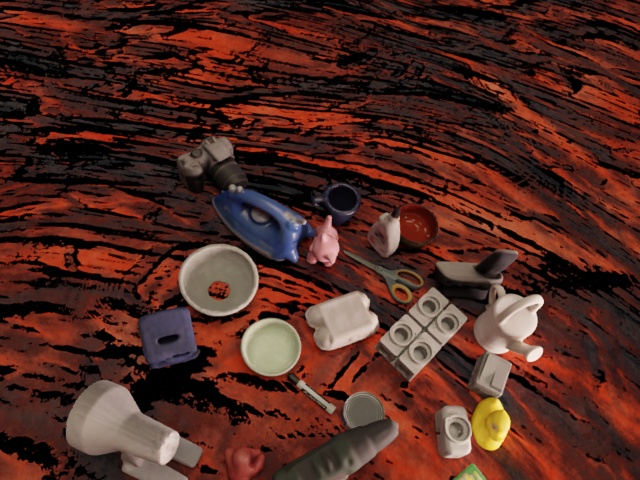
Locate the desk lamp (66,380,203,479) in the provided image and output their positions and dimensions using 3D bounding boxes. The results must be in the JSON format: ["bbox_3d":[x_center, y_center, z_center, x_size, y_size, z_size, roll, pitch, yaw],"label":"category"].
[{"bbox_3d":[-0.316,0.347,1.000,0.203,0.213,0.118,24,60,4],"label":"desk lamp"}]

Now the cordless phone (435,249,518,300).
[{"bbox_3d":[0.350,0.058,1.287,0.147,0.185,0.094,1,61,-9],"label":"cordless phone"}]

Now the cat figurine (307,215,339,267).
[{"bbox_3d":[0.012,0.005,1.298,0.067,0.118,0.128,11,60,-3],"label":"cat figurine"}]

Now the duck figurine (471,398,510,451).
[{"bbox_3d":[0.359,0.371,1.174,0.077,0.086,0.104,15,60,-1],"label":"duck figurine"}]

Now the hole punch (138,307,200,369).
[{"bbox_3d":[-0.303,0.197,1.154,0.109,0.091,0.101,-13,64,-16],"label":"hole punch"}]

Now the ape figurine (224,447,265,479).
[{"bbox_3d":[-0.143,0.410,1.064,0.077,0.092,0.076,32,61,9],"label":"ape figurine"}]

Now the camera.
[{"bbox_3d":[-0.246,-0.168,1.358,0.143,0.101,0.136,-34,72,-24],"label":"camera"}]

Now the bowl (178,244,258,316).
[{"bbox_3d":[-0.217,0.097,1.234,0.167,0.075,0.167,4,61,-7],"label":"bowl"}]

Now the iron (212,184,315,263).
[{"bbox_3d":[-0.138,-0.062,1.295,0.258,0.141,0.119,29,61,7],"label":"iron"}]

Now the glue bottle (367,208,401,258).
[{"bbox_3d":[0.155,-0.027,1.307,0.037,0.173,0.078,-35,72,-24],"label":"glue bottle"}]

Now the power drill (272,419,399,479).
[{"bbox_3d":[0.021,0.400,1.031,0.230,0.208,0.075,-22,67,-20],"label":"power drill"}]

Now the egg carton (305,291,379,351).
[{"bbox_3d":[0.049,0.175,1.238,0.150,0.069,0.107,-18,66,-18],"label":"egg carton"}]

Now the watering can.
[{"bbox_3d":[0.417,0.174,1.229,0.101,0.194,0.172,-34,72,-24],"label":"watering can"}]

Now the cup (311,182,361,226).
[{"bbox_3d":[0.032,-0.076,1.358,0.118,0.095,0.091,-2,62,-10],"label":"cup"}]
